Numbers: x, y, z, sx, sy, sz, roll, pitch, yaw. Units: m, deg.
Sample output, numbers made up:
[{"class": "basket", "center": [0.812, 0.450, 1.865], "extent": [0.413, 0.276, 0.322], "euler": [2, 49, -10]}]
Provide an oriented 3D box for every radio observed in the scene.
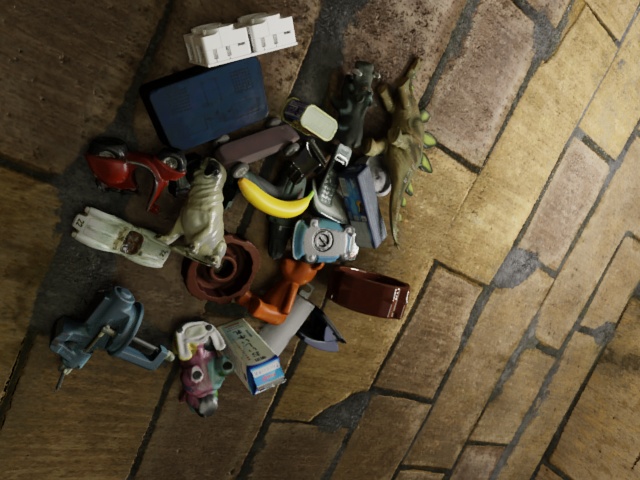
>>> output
[{"class": "radio", "center": [-0.220, -0.271, 1.057], "extent": [0.230, 0.073, 0.130], "euler": [-27, 124, -20]}]

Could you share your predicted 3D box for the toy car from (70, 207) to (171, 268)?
[{"class": "toy car", "center": [-0.391, -0.003, 1.070], "extent": [0.201, 0.056, 0.073], "euler": [27, 94, -39]}]

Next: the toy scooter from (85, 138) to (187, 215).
[{"class": "toy scooter", "center": [-0.348, -0.116, 1.015], "extent": [0.184, 0.075, 0.135], "euler": [8, 115, -9]}]

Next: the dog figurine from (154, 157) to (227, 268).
[{"class": "dog figurine", "center": [-0.223, -0.053, 1.086], "extent": [0.172, 0.121, 0.190], "euler": [70, 41, -71]}]

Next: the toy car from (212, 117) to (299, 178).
[{"class": "toy car", "center": [-0.132, -0.195, 1.130], "extent": [0.202, 0.089, 0.053], "euler": [-29, 164, -35]}]

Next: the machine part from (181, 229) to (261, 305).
[{"class": "machine part", "center": [-0.224, 0.059, 1.212], "extent": [0.179, 0.056, 0.179], "euler": [-13, 117, -27]}]

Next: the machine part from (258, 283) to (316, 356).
[{"class": "machine part", "center": [-0.091, 0.211, 1.355], "extent": [0.243, 0.079, 0.079], "euler": [-53, 129, -4]}]

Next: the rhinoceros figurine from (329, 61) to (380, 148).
[{"class": "rhinoceros figurine", "center": [0.076, -0.306, 1.215], "extent": [0.073, 0.112, 0.190], "euler": [1, 111, -31]}]

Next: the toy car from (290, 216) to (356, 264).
[{"class": "toy car", "center": [-0.003, -0.004, 1.259], "extent": [0.161, 0.103, 0.109], "euler": [1, 99, -25]}]

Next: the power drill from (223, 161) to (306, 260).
[{"class": "power drill", "center": [-0.130, -0.077, 1.199], "extent": [0.207, 0.086, 0.232], "euler": [17, 99, -34]}]

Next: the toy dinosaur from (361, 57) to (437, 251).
[{"class": "toy dinosaur", "center": [0.201, -0.217, 1.300], "extent": [0.198, 0.105, 0.471], "euler": [23, 77, -44]}]

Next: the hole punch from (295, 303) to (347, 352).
[{"class": "hole punch", "center": [-0.006, 0.240, 1.396], "extent": [0.092, 0.142, 0.115], "euler": [-44, 114, -12]}]

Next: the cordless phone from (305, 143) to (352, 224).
[{"class": "cordless phone", "center": [0.046, -0.130, 1.294], "extent": [0.146, 0.089, 0.184], "euler": [24, 92, -38]}]

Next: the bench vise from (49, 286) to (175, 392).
[{"class": "bench vise", "center": [-0.418, 0.215, 1.110], "extent": [0.240, 0.129, 0.223], "euler": [36, 87, -32]}]

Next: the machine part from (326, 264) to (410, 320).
[{"class": "machine part", "center": [0.123, 0.131, 1.362], "extent": [0.201, 0.202, 0.087], "euler": [-16, 123, -81]}]

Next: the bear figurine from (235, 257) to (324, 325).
[{"class": "bear figurine", "center": [-0.090, 0.101, 1.281], "extent": [0.131, 0.120, 0.196], "euler": [31, 90, -36]}]

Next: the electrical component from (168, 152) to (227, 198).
[{"class": "electrical component", "center": [-0.257, -0.140, 1.105], "extent": [0.119, 0.048, 0.074], "euler": [-24, 123, -24]}]

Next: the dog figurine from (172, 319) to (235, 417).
[{"class": "dog figurine", "center": [-0.286, 0.307, 1.258], "extent": [0.108, 0.192, 0.219], "euler": [-15, 153, -31]}]

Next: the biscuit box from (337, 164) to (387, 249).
[{"class": "biscuit box", "center": [0.101, -0.080, 1.272], "extent": [0.063, 0.059, 0.202], "euler": [-45, 129, -41]}]

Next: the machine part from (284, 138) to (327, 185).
[{"class": "machine part", "center": [-0.030, -0.170, 1.185], "extent": [0.139, 0.039, 0.084], "euler": [-48, 117, -49]}]
